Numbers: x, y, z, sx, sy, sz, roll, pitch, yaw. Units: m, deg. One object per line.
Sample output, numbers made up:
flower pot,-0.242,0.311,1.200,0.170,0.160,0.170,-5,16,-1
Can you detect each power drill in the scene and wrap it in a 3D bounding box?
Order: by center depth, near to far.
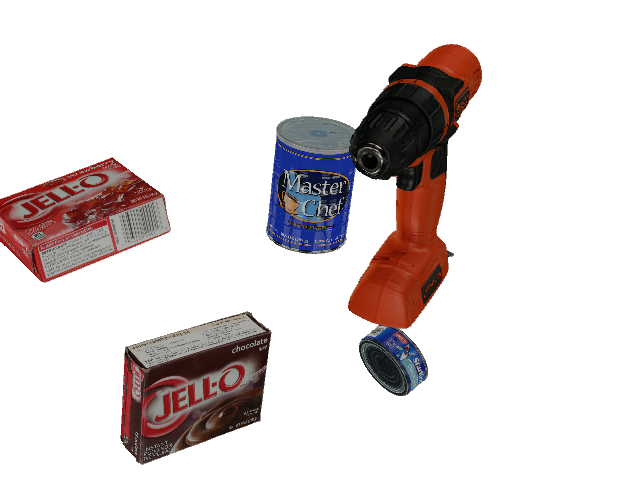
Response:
power drill,0.063,-0.033,0.770,0.057,0.188,0.184,19,34,19

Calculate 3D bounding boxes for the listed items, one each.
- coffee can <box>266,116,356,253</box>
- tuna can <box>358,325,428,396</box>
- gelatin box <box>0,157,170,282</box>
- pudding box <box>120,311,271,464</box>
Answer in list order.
coffee can,-0.010,-0.069,1.315,0.102,0.140,0.103,6,28,-3
tuna can,0.086,0.143,1.272,0.033,0.086,0.086,-36,17,-25
gelatin box,-0.149,-0.015,0.655,0.089,0.030,0.073,-24,34,-27
pudding box,-0.096,0.111,0.818,0.113,0.090,0.039,-16,39,-36
